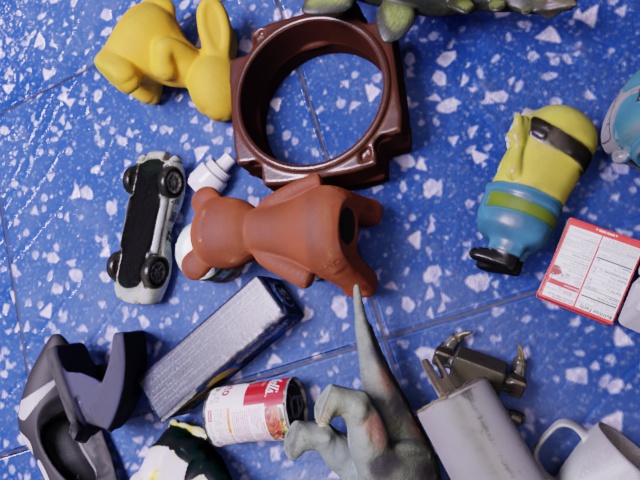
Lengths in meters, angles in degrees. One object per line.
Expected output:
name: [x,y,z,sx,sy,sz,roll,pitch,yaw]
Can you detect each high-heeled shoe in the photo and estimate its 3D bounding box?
high-heeled shoe: [-0.290,0.245,0.652,0.145,0.086,0.248,6,102,38]

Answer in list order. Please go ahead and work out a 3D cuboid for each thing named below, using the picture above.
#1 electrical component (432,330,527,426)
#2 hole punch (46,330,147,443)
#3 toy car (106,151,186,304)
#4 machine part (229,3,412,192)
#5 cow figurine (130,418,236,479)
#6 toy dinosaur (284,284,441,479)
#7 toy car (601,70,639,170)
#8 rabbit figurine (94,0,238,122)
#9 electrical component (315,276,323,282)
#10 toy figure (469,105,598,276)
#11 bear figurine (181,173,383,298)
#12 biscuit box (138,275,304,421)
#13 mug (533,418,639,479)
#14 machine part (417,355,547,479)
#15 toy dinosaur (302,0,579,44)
electrical component: [0.166,0.139,0.556,0.102,0.045,0.078,13,114,21]
hole punch: [-0.251,0.166,0.643,0.092,0.142,0.115,-19,85,-10]
toy car: [-0.222,-0.018,0.696,0.074,0.056,0.201,5,82,25]
machine part: [-0.001,-0.158,0.630,0.202,0.087,0.201,-8,79,15]
cow figurine: [-0.130,0.274,0.604,0.168,0.068,0.098,17,74,34]
toy dinosaur: [0.050,0.264,0.520,0.192,0.131,0.404,22,84,-16]
toy car: [0.327,-0.106,0.503,0.103,0.161,0.109,15,85,61]
rabbit figurine: [-0.169,-0.225,0.695,0.173,0.122,0.162,34,84,5]
electrical component: [-0.001,-0.002,0.640,0.063,0.021,0.094,-27,75,13]
toy figure: [0.216,-0.050,0.548,0.089,0.082,0.180,20,84,8]
bear figurine: [-0.046,-0.001,0.589,0.196,0.131,0.120,-6,72,31]
biscuit box: [-0.116,0.127,0.637,0.202,0.059,0.063,-40,71,9]
mug: [0.247,0.228,0.497,0.110,0.081,0.107,37,103,15]
machine part: [0.160,0.214,0.479,0.079,0.079,0.243,-33,68,11]
toy dinosaur: [0.041,-0.320,0.580,0.472,0.105,0.198,28,53,18]
